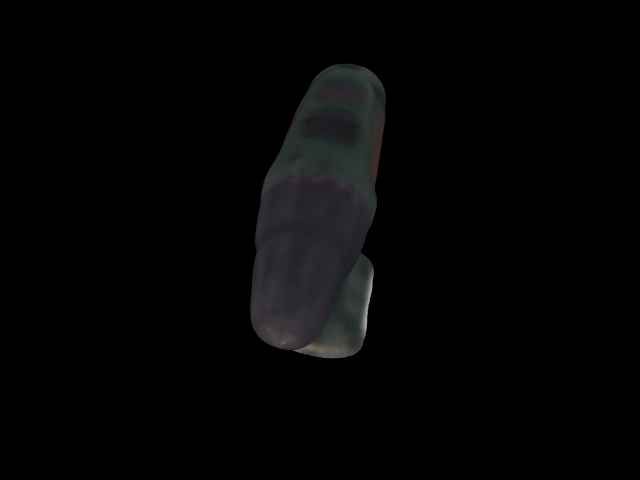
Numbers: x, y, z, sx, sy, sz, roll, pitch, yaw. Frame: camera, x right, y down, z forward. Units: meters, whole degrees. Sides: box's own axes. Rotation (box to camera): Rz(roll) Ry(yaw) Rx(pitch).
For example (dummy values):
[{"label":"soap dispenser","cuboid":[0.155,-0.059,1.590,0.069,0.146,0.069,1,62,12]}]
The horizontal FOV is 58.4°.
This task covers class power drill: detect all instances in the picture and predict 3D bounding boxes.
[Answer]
[{"label":"power drill","cuboid":[0.004,0.001,0.400,0.075,0.208,0.229,7,58,5]}]
